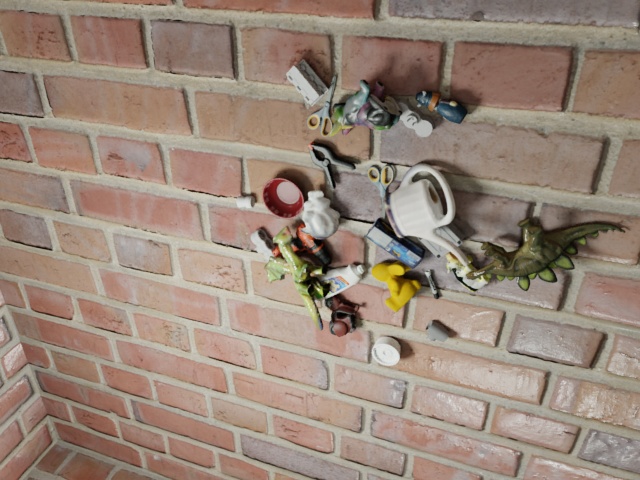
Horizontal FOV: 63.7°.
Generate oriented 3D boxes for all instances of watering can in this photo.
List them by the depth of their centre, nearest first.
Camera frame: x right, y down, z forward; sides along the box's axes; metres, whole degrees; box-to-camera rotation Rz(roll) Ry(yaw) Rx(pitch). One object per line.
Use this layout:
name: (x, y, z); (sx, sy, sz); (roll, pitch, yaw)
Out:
watering can: (0.327, -0.063, 1.622); (0.222, 0.104, 0.349); (-20, 83, 35)

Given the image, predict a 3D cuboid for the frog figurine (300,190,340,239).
frog figurine: (0.005, -0.089, 1.774); (0.137, 0.125, 0.156); (2, 116, -18)

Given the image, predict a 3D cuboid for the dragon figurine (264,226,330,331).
dragon figurine: (-0.097, 0.142, 1.902); (0.244, 0.124, 0.402); (16, 121, 32)
